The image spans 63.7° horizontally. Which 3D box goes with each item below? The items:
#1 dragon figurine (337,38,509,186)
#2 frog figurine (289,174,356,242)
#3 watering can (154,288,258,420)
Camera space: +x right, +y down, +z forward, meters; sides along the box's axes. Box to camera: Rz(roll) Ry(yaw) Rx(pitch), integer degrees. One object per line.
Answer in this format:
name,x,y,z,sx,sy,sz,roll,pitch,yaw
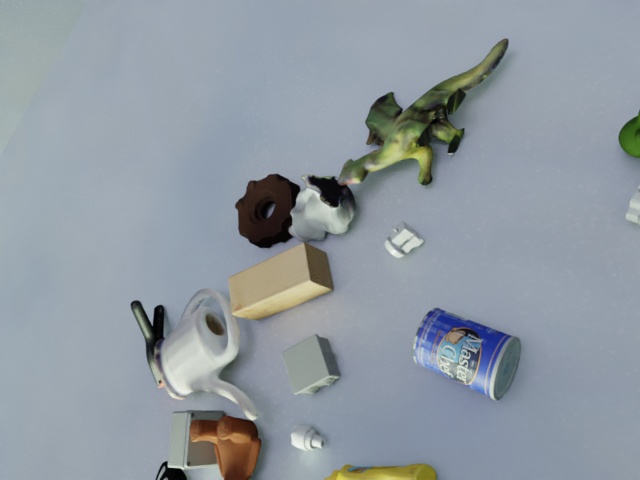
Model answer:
dragon figurine,0.185,-0.260,1.059,0.412,0.120,0.246,-52,44,-5
frog figurine,0.003,-0.056,1.108,0.138,0.125,0.155,34,134,18
watering can,-0.254,0.270,1.126,0.222,0.103,0.355,-39,50,17
